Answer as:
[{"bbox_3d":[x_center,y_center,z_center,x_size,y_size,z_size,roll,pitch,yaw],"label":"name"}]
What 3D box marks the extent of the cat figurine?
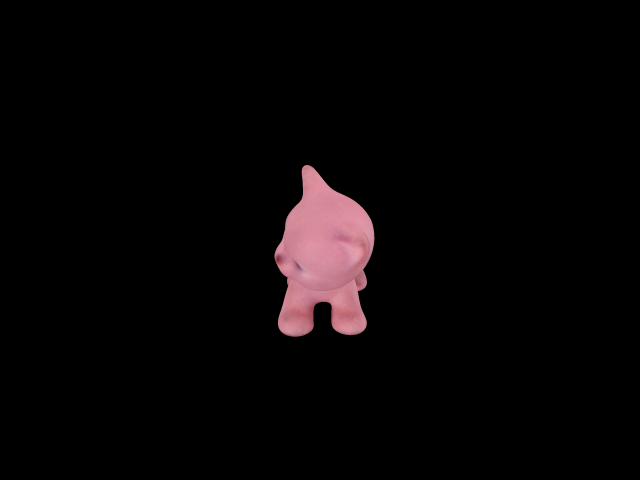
[{"bbox_3d":[0.004,0.001,0.400,0.067,0.118,0.127,0,24,0],"label":"cat figurine"}]
